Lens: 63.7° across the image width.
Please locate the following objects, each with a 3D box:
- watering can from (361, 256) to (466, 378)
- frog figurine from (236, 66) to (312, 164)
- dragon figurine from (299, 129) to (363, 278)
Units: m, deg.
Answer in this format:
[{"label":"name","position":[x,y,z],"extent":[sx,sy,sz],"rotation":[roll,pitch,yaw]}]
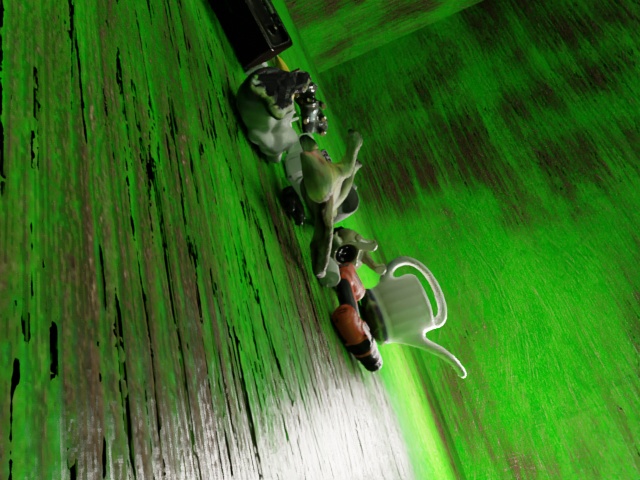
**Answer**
[{"label":"watering can","position":[0.236,0.216,1.350],"extent":[0.225,0.352,0.102],"rotation":[-17,-15,-9]},{"label":"frog figurine","position":[-0.089,-0.216,0.898],"extent":[0.122,0.140,0.156],"rotation":[13,-31,-11]},{"label":"dragon figurine","position":[0.003,-0.047,0.936],"extent":[0.122,0.248,0.401],"rotation":[6,-30,7]}]
